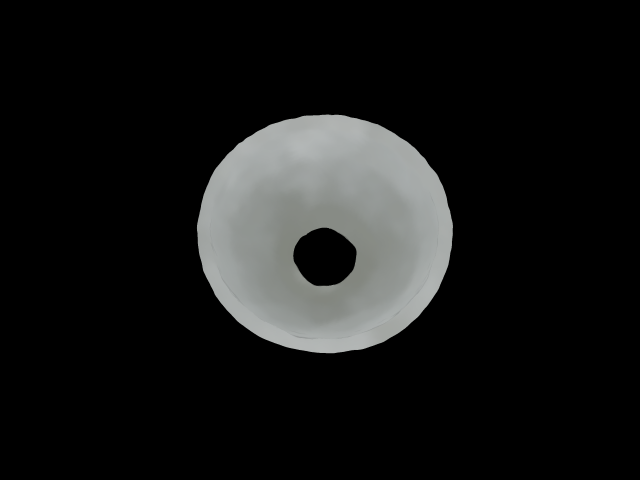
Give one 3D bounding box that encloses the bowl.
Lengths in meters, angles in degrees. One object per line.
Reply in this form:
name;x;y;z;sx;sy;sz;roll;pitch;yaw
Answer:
bowl;0.004;0.001;0.400;0.167;0.075;0.167;0;69;0
